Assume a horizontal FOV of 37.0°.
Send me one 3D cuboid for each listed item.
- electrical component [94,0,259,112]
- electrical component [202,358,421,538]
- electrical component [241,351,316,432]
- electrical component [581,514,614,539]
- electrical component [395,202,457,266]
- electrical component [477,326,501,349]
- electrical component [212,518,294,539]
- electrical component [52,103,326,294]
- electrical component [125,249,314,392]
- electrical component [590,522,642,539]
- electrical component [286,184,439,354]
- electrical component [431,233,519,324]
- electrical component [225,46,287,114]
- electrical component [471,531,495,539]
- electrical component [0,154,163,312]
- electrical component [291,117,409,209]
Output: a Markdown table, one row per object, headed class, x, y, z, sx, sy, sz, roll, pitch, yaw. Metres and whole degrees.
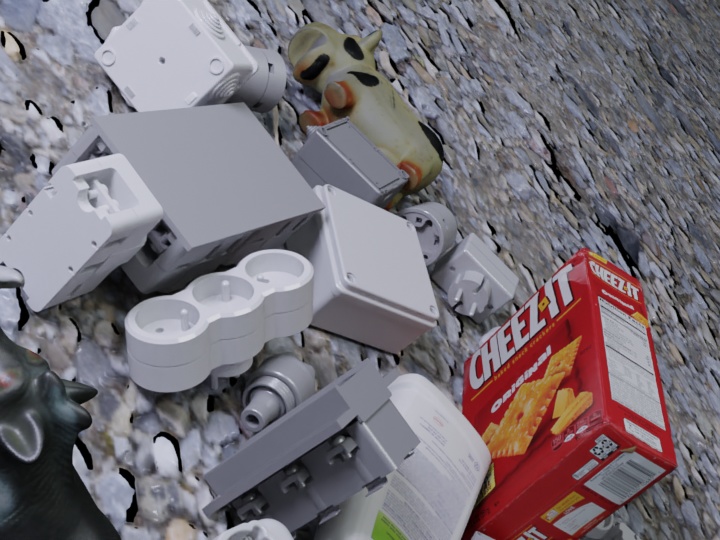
| class | x | y | z | sx | sy | sz | roll | pitch | yaw |
| --- | --- | --- | --- | --- | --- | --- | --- | --- | --- |
| electrical component | -0.142 | -0.160 | 0.822 | 0.099 | 0.100 | 0.048 | 51 | 19 | 2 |
| electrical component | -0.028 | 0.115 | 0.650 | 0.063 | 0.121 | 0.079 | 54 | 31 | 2 |
| electrical component | -0.058 | 0.085 | 0.719 | 0.043 | 0.043 | 0.062 | 48 | 33 | -3 |
| electrical component | 0.166 | 0.197 | 0.867 | 0.078 | 0.057 | 0.058 | -5 | 61 | -53 |
| electrical component | 0.058 | -0.034 | 0.982 | 0.055 | 0.055 | 0.047 | 52 | 28 | 4 |
| electrical component | 0.130 | 0.068 | 0.982 | 0.035 | 0.035 | 0.061 | 52 | 28 | 4 |
| electrical component | -0.073 | 0.176 | 0.587 | 0.095 | 0.059 | 0.053 | -10 | 65 | -55 |
| electrical component | -0.117 | -0.054 | 0.761 | 0.105 | 0.060 | 0.186 | 52 | 26 | 7 |
| electrical component | -0.088 | 0.045 | 0.703 | 0.138 | 0.073 | 0.052 | -26 | 42 | -38 |
| electrical component | 0.217 | 0.258 | 0.868 | 0.089 | 0.056 | 0.050 | 44 | 32 | -10 |
| electrical component | 0.000 | 0.000 | 0.869 | 0.109 | 0.056 | 0.108 | 22 | 41 | -38 |
| electrical component | 0.103 | 0.016 | 0.989 | 0.066 | 0.047 | 0.076 | 45 | 32 | -8 |
| electrical component | -0.099 | -0.166 | 0.925 | 0.047 | 0.055 | 0.055 | 5 | 53 | -45 |
| electrical component | 0.112 | 0.233 | 0.713 | 0.078 | 0.057 | 0.113 | 31 | 0 | -28 |
| electrical component | -0.168 | -0.024 | 0.651 | 0.050 | 0.089 | 0.056 | 53 | 31 | 6 |
| electrical component | -0.018 | -0.086 | 0.940 | 0.096 | 0.061 | 0.062 | 45 | 31 | 6 |
